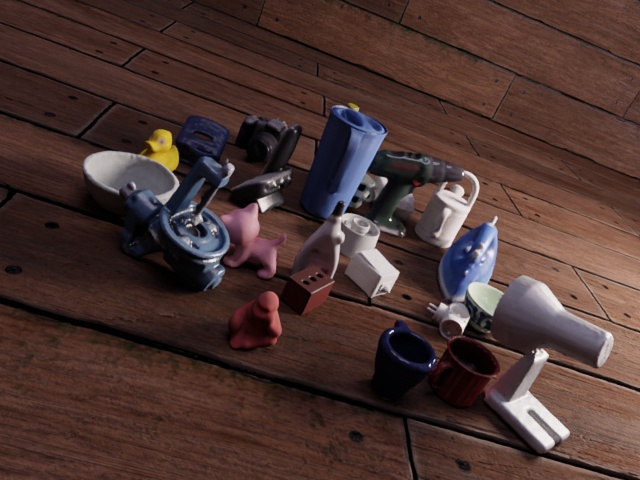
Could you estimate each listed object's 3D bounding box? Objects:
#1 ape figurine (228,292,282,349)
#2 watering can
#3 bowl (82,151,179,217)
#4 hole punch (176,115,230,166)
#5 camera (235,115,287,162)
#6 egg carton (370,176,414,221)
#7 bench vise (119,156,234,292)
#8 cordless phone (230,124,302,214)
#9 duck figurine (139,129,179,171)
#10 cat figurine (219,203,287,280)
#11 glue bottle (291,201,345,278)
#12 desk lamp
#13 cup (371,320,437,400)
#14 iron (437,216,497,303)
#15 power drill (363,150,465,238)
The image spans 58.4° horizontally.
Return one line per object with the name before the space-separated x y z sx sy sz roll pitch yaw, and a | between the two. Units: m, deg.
ape figurine | -0.089 0.115 0.849 0.077 0.092 0.076 28 28 7
watering can | 0.321 -0.089 1.425 0.101 0.194 0.172 18 28 -11
bowl | -0.343 -0.089 1.027 0.167 0.074 0.167 19 28 -10
hole punch | -0.267 -0.220 1.301 0.109 0.091 0.101 20 28 -7
camera | -0.146 -0.258 1.455 0.143 0.101 0.137 27 27 5
egg carton | 0.184 -0.113 1.495 0.107 0.069 0.150 15 29 -16
bench vise | -0.223 -0.046 0.888 0.207 0.219 0.121 22 27 -4
cordless phone | -0.106 -0.162 1.224 0.094 0.185 0.148 29 28 10
duck figurine | -0.334 -0.191 1.203 0.077 0.086 0.105 32 28 15
cat figurine | -0.121 -0.006 1.010 0.128 0.117 0.067 19 28 -10
glue bottle | 0.010 0.004 1.036 0.078 0.173 0.037 21 27 -5
desk lamp | 0.359 0.193 0.935 0.118 0.213 0.202 -5 39 -43
cup | 0.116 0.188 0.881 0.092 0.095 0.117 17 28 -14
iron | 0.345 0.036 1.280 0.118 0.141 0.259 30 28 11
power drill | 0.201 -0.116 1.362 0.230 0.208 0.075 18 28 -12
